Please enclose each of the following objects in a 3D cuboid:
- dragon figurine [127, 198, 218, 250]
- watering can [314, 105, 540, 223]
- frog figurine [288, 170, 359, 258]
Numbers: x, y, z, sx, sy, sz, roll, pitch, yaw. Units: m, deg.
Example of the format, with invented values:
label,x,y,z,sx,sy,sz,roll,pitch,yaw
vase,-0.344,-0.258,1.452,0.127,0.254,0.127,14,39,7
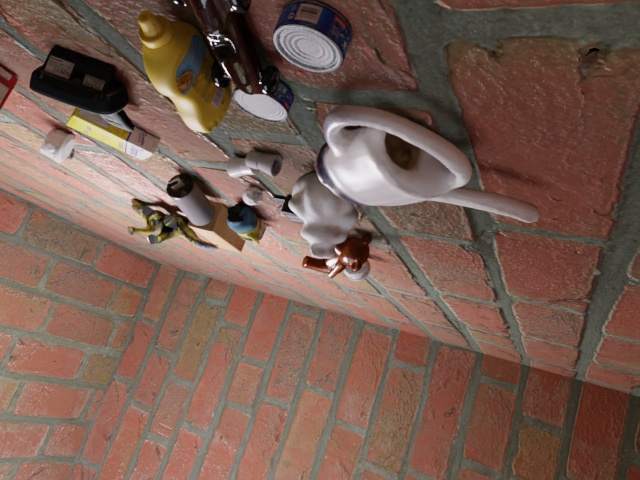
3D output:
label,x,y,z,sx,sy,sz,roll,pitch,yaw
dragon figurine,-0.501,-0.052,1.798,0.411,0.121,0.244,23,-168,9
watering can,0.138,-0.092,0.759,0.345,0.105,0.223,26,165,-26
frog figurine,0.003,-0.050,0.990,0.137,0.161,0.121,19,164,-1
